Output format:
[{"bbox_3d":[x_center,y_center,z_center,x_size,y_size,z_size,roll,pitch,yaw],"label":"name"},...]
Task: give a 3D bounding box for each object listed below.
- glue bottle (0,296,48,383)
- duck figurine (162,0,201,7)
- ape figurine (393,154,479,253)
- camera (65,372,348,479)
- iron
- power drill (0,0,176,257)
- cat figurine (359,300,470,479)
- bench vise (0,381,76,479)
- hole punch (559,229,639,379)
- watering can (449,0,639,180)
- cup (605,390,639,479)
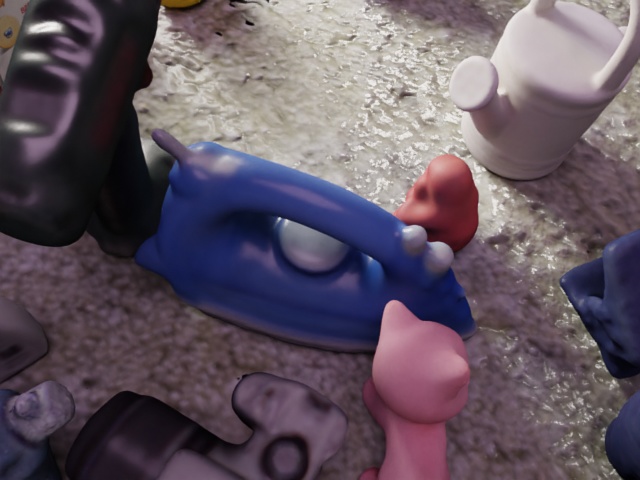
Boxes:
[{"bbox_3d":[-0.224,0.050,0.330,0.078,0.173,0.037,-30,71,-17],"label":"glue bottle"},{"bbox_3d":[-0.136,-0.285,0.544,0.077,0.086,0.104,12,64,1],"label":"duck figurine"},{"bbox_3d":[0.094,-0.034,0.446,0.078,0.092,0.076,-23,69,-15],"label":"ape figurine"},{"bbox_3d":[-0.072,0.135,0.346,0.136,0.101,0.143,29,66,8],"label":"camera"},{"bbox_3d":[0.004,0.001,0.393,0.258,0.141,0.119,18,65,3],"label":"iron"},{"bbox_3d":[-0.138,-0.087,0.383,0.075,0.208,0.229,11,64,0],"label":"power drill"},{"bbox_3d":[0.064,0.108,0.362,0.067,0.118,0.128,3,65,-4],"label":"cat figurine"},{"bbox_3d":[-0.238,0.120,0.270,0.121,0.220,0.208,37,67,12],"label":"bench vise"},{"bbox_3d":[0.259,0.041,0.427,0.109,0.091,0.101,-18,68,-13],"label":"hole punch"},{"bbox_3d":[0.181,-0.133,0.444,0.100,0.194,0.173,40,68,13],"label":"watering can"},{"bbox_3d":[0.245,0.128,0.383,0.118,0.095,0.091,-34,72,-19],"label":"cup"}]
